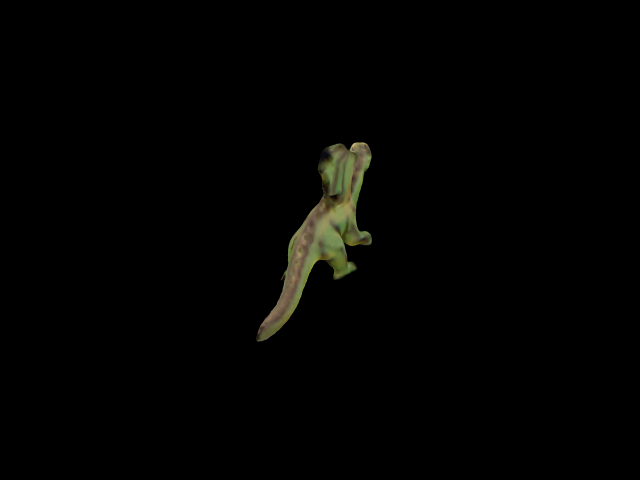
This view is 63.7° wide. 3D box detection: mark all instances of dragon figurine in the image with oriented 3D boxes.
[{"bbox_3d":[0.003,-0.043,0.850,0.122,0.237,0.419,12,35,19],"label":"dragon figurine"}]
